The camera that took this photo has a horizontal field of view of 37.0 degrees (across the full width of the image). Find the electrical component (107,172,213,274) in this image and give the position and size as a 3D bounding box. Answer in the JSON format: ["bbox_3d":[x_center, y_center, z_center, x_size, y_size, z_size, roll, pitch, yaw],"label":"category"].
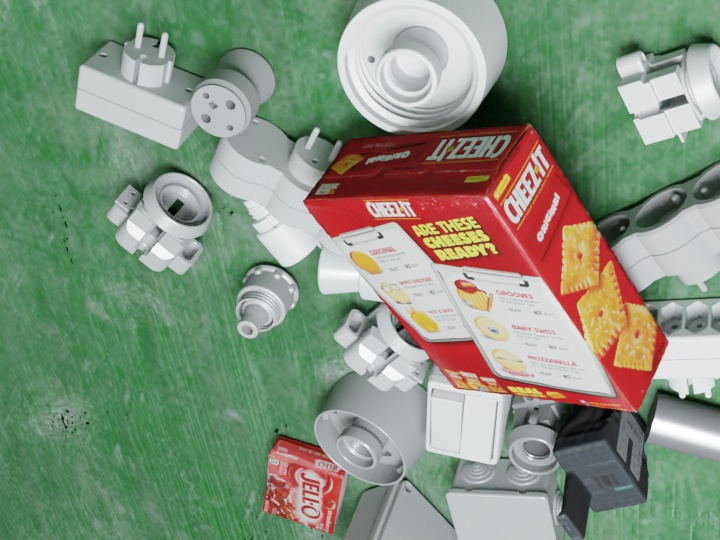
[{"bbox_3d":[-0.153,-0.040,0.849,0.078,0.058,0.057,40,132,-11],"label":"electrical component"}]

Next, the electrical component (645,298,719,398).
[{"bbox_3d":[0.242,0.065,0.787,0.083,0.047,0.075,-4,124,23],"label":"electrical component"}]

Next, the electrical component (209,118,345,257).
[{"bbox_3d":[-0.036,-0.072,0.783,0.138,0.052,0.073,29,131,-3],"label":"electrical component"}]

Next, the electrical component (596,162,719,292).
[{"bbox_3d":[0.224,-0.015,0.729,0.138,0.052,0.073,-28,112,35],"label":"electrical component"}]

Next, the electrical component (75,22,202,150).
[{"bbox_3d":[-0.155,-0.142,0.778,0.083,0.047,0.075,23,129,4],"label":"electrical component"}]

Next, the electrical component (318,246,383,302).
[{"bbox_3d":[0.000,0.000,0.830,0.055,0.045,0.045,7,128,15],"label":"electrical component"}]

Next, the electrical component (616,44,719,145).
[{"bbox_3d":[0.199,-0.112,0.670,0.055,0.048,0.066,-14,120,37],"label":"electrical component"}]

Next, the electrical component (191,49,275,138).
[{"bbox_3d":[-0.090,-0.125,0.761,0.045,0.055,0.045,10,129,13],"label":"electrical component"}]

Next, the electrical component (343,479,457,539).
[{"bbox_3d":[0.038,0.266,0.978,0.056,0.108,0.108,-28,113,37],"label":"electrical component"}]

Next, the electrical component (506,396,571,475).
[{"bbox_3d":[0.145,0.132,0.869,0.048,0.055,0.066,-13,120,29],"label":"electrical component"}]

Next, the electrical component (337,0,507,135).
[{"bbox_3d":[0.037,-0.137,0.700,0.108,0.060,0.108,10,128,13],"label":"electrical component"}]

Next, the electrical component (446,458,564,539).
[{"bbox_3d":[0.130,0.210,0.939,0.100,0.048,0.099,-2,125,22],"label":"electrical component"}]

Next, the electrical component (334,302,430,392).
[{"bbox_3d":[0.027,0.055,0.854,0.078,0.058,0.057,38,132,-10],"label":"electrical component"}]

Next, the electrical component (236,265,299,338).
[{"bbox_3d":[-0.080,0.029,0.871,0.048,0.062,0.048,10,129,13],"label":"electrical component"}]

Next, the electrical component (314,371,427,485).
[{"bbox_3d":[0.013,0.137,0.933,0.099,0.064,0.099,21,138,20],"label":"electrical component"}]

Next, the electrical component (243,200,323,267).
[{"bbox_3d":[-0.064,-0.038,0.828,0.040,0.040,0.078,-26,113,34],"label":"electrical component"}]

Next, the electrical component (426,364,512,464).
[{"bbox_3d":[0.088,0.115,0.874,0.062,0.061,0.096,10,129,14],"label":"electrical component"}]
